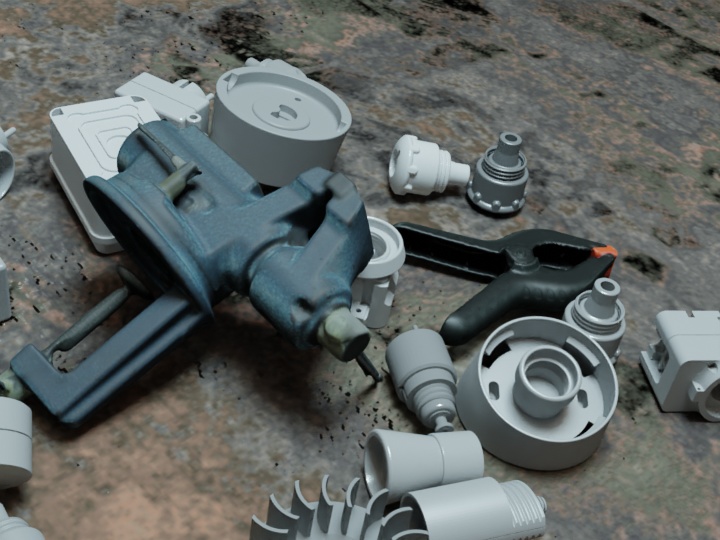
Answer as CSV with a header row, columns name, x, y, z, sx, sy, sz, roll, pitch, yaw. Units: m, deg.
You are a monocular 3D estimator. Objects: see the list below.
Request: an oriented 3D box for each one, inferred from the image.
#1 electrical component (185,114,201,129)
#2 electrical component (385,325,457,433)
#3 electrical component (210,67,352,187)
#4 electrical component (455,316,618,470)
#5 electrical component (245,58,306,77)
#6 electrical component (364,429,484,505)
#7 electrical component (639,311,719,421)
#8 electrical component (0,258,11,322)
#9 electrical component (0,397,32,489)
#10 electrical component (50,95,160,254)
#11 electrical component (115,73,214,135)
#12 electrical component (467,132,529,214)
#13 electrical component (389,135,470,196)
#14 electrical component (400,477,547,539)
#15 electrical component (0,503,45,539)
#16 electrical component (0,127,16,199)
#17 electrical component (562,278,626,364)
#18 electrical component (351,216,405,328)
name,x,y,z,sx,sy,sz,roll,pitch,yaw
electrical component,-0.128,-0.091,0.819,0.035,0.061,0.035,6,41,-5
electrical component,0.043,0.073,0.683,0.040,0.040,0.078,-3,42,-15
electrical component,-0.067,-0.107,0.848,0.108,0.060,0.108,14,34,-10
electrical component,0.114,0.080,0.690,0.099,0.064,0.099,4,54,-6
electrical component,-0.076,-0.168,0.942,0.061,0.035,0.035,34,46,29
electrical component,0.040,0.114,0.635,0.065,0.044,0.044,-1,41,-20
electrical component,0.245,0.064,0.727,0.089,0.050,0.055,1,41,-11
electrical component,-0.274,0.007,0.687,0.077,0.047,0.066,-21,50,-32
electrical component,-0.246,0.112,0.570,0.138,0.052,0.073,-2,64,-14
electrical component,-0.176,-0.071,0.791,0.078,0.057,0.113,-15,47,-27
electrical component,-0.149,-0.129,0.871,0.066,0.047,0.076,25,43,17
electrical component,0.114,-0.079,0.857,0.048,0.062,0.048,6,41,-5
electrical component,0.056,-0.080,0.861,0.062,0.048,0.048,8,40,-12
electrical component,0.068,0.140,0.608,0.081,0.043,0.043,-7,43,-19
electrical component,-0.180,0.145,0.557,0.035,0.035,0.061,-18,45,-29
electrical component,-0.290,-0.090,0.800,0.077,0.043,0.079,22,41,14
electrical component,0.161,0.034,0.735,0.048,0.062,0.048,6,41,-5
electrical component,0.000,0.000,0.745,0.058,0.057,0.078,13,40,3
